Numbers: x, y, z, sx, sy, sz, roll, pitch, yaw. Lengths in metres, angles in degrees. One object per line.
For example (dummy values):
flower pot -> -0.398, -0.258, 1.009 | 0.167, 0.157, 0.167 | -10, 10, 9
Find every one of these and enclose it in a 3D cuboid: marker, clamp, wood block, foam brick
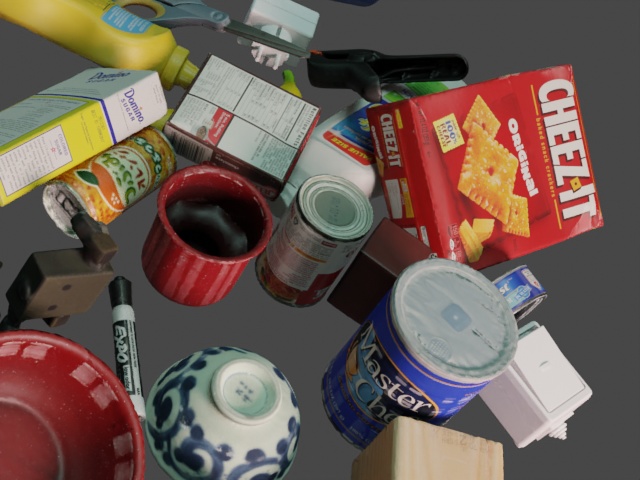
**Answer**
marker -> -0.147, 0.081, 0.809 | 0.020, 0.020, 0.121 | 3, 55, -24
clamp -> 0.038, -0.155, 0.993 | 0.120, 0.172, 0.039 | -17, 109, -44
wood block -> 0.071, 0.242, 0.748 | 0.090, 0.091, 0.206 | 17, 51, -13
foam brick -> 0.050, 0.030, 0.903 | 0.051, 0.078, 0.053 | 35, 48, 3

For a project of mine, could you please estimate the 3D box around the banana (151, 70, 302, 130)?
banana -> -0.083, -0.110, 0.973 | 0.197, 0.037, 0.070 | -20, 44, -38

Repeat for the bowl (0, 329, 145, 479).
bowl -> -0.197, 0.143, 0.697 | 0.161, 0.055, 0.162 | 18, 60, -34

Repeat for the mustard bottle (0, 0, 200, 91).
mustard bottle -> -0.192, -0.185, 0.948 | 0.191, 0.058, 0.096 | 27, 17, -7

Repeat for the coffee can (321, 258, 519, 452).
coffee can -> 0.074, 0.094, 0.825 | 0.102, 0.140, 0.103 | 13, 52, -17

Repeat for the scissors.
scissors -> -0.114, -0.200, 1.004 | 0.202, 0.016, 0.096 | 36, 56, 22

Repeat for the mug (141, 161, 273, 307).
mug -> -0.096, -0.009, 0.858 | 0.093, 0.082, 0.117 | 8, 53, -21

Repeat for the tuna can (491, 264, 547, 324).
tuna can -> 0.154, 0.060, 0.927 | 0.085, 0.086, 0.034 | -24, 71, -37

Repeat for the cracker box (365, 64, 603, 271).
cracker box -> 0.157, -0.064, 0.981 | 0.213, 0.072, 0.164 | -17, 97, -34

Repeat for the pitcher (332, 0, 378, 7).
pitcher -> -0.045, -0.323, 1.095 | 0.242, 0.145, 0.149 | 10, 65, -24

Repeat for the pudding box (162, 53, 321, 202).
pudding box -> -0.067, -0.097, 0.912 | 0.113, 0.039, 0.090 | 28, 58, -2

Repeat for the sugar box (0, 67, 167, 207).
sugar box -> -0.215, -0.086, 0.852 | 0.093, 0.048, 0.175 | 11, 33, 40

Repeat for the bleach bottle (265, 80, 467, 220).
bleach bottle -> 0.051, -0.081, 0.997 | 0.102, 0.068, 0.250 | 47, 52, 11

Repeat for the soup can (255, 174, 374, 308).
soup can -> -0.006, 0.001, 0.881 | 0.068, 0.102, 0.068 | 13, 51, -17
